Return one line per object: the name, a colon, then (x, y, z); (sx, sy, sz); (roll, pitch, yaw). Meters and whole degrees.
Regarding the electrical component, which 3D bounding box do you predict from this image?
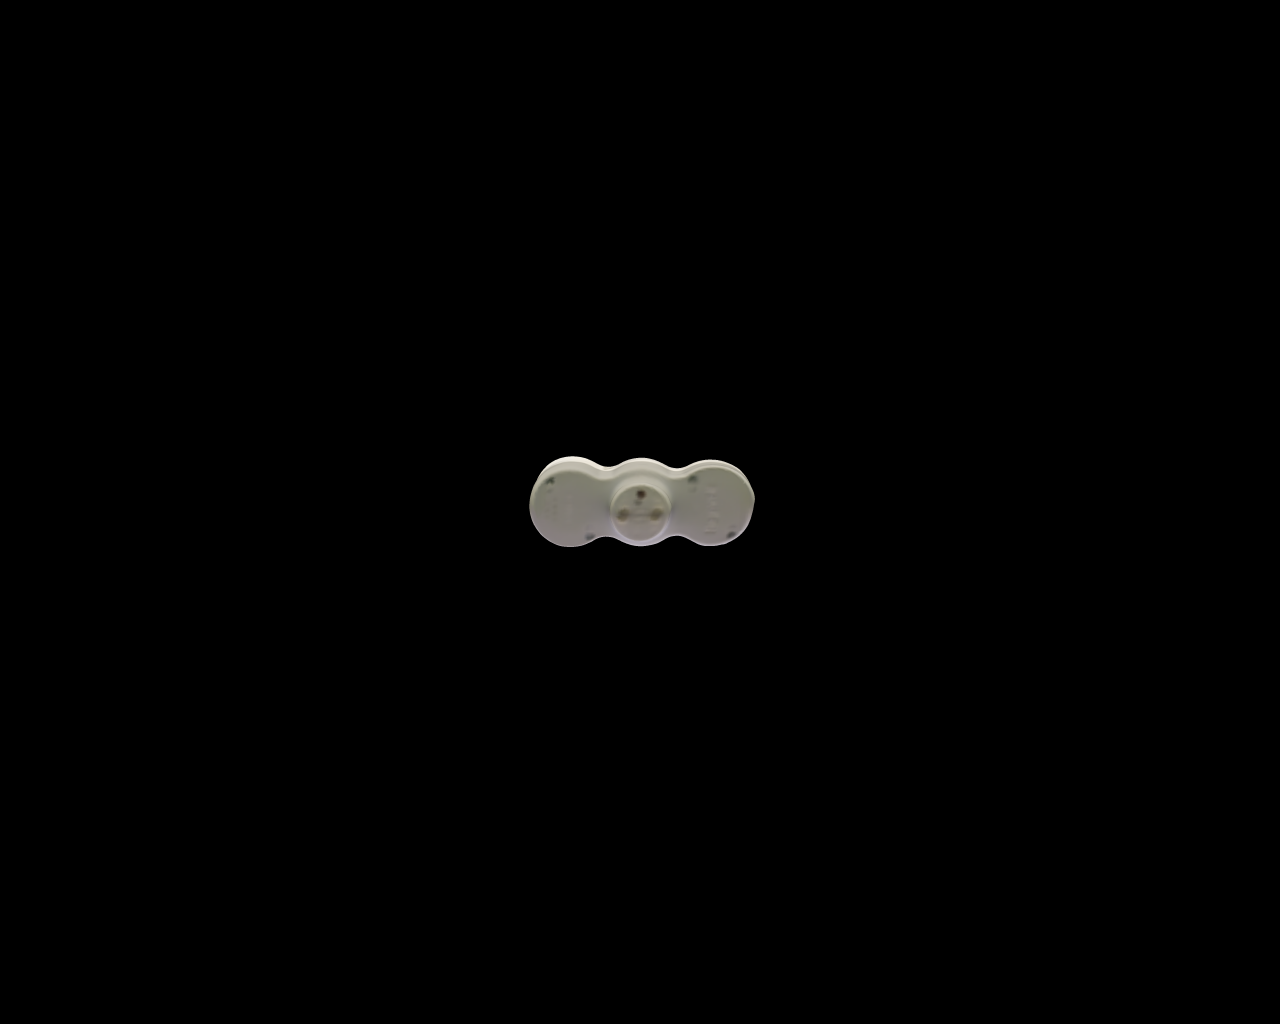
electrical component: (0.001, -0.003, 0.650); (0.138, 0.052, 0.074); (0, 12, 2)
